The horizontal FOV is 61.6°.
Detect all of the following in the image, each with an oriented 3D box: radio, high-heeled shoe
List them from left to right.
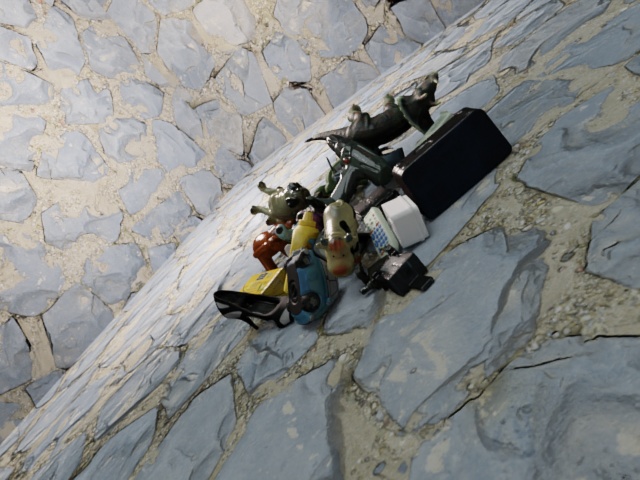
[{"bbox_3d":[-0.141,0.139,1.255,0.249,0.145,0.086,-30,21,39],"label":"high-heeled shoe"},{"bbox_3d":[0.273,-0.164,1.130,0.229,0.131,0.073,-41,18,1],"label":"radio"}]

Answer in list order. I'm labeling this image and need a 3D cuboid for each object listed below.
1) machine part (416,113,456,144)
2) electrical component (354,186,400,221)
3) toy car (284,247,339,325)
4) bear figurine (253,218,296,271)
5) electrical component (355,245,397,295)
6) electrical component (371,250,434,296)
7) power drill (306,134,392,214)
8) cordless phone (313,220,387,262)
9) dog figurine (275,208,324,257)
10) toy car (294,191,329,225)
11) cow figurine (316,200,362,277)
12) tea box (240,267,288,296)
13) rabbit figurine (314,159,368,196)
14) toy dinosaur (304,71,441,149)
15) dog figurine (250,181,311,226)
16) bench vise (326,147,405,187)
[{"bbox_3d":[0.330,-0.271,1.407,0.179,0.056,0.179,-38,16,13],"label":"machine part"},{"bbox_3d":[0.135,-0.070,1.330,0.134,0.058,0.115,-42,15,-4],"label":"electrical component"},{"bbox_3d":[-0.014,0.097,1.142,0.103,0.161,0.109,-1,-13,-27],"label":"toy car"},{"bbox_3d":[-0.111,0.016,1.512,0.120,0.132,0.196,-49,17,-26],"label":"bear figurine"},{"bbox_3d":[0.116,0.056,1.071,0.102,0.045,0.078,-36,16,18],"label":"electrical component"},{"bbox_3d":[0.153,0.063,0.973,0.075,0.047,0.119,-45,15,-9],"label":"electrical component"},{"bbox_3d":[0.056,-0.158,1.367,0.232,0.085,0.207,29,73,35],"label":"power drill"},{"bbox_3d":[0.090,0.008,1.219,0.184,0.088,0.146,-3,38,35],"label":"cordless phone"},{"bbox_3d":[-0.003,-0.004,1.410,0.108,0.191,0.219,-37,-18,23],"label":"dog figurine"},{"bbox_3d":[-0.013,-0.062,1.579,0.053,0.089,0.202,-26,24,42],"label":"toy car"},{"bbox_3d":[0.044,-0.005,1.117,0.086,0.127,0.195,-9,46,11],"label":"cow figurine"},{"bbox_3d":[-0.145,0.136,1.406,0.170,0.068,0.098,-20,27,53],"label":"tea box"},{"bbox_3d":[0.067,-0.174,1.702,0.159,0.121,0.170,-49,-1,-2],"label":"rabbit figurine"},{"bbox_3d":[0.150,-0.304,1.450,0.405,0.131,0.192,-25,23,10],"label":"toy dinosaur"},{"bbox_3d":[-0.073,-0.093,1.490,0.191,0.172,0.121,6,86,41],"label":"dog figurine"},{"bbox_3d":[0.134,-0.196,1.504,0.241,0.128,0.224,-11,22,27],"label":"bench vise"}]
